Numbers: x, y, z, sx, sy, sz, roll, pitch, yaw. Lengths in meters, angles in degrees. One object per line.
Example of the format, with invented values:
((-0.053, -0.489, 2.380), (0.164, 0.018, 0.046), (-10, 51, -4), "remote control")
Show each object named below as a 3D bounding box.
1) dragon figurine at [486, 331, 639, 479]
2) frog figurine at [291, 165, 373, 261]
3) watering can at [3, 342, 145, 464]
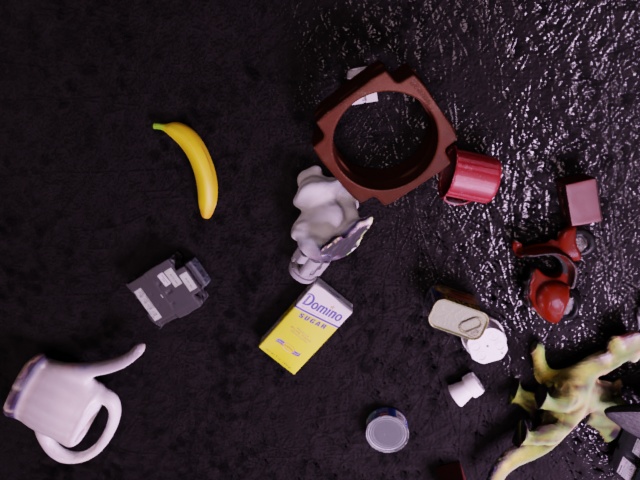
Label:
((0.480, 0.338, 0.975), (0.242, 0.405, 0.124), (15, 17, -8), "dragon figurine")
((0.003, -0.046, 0.920), (0.138, 0.162, 0.121), (-38, -26, -3), "frog figurine")
((-0.495, 0.300, 1.034), (0.224, 0.343, 0.105), (29, 16, -3), "watering can")
